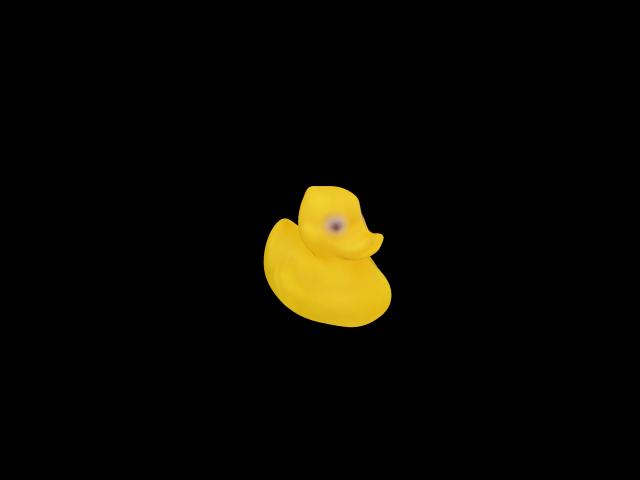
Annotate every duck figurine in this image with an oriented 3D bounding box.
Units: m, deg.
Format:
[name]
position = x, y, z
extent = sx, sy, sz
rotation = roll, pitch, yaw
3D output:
[duck figurine]
position = 0.004, 0.001, 0.400
extent = 0.104, 0.086, 0.078
rotation = 27, 42, 36
